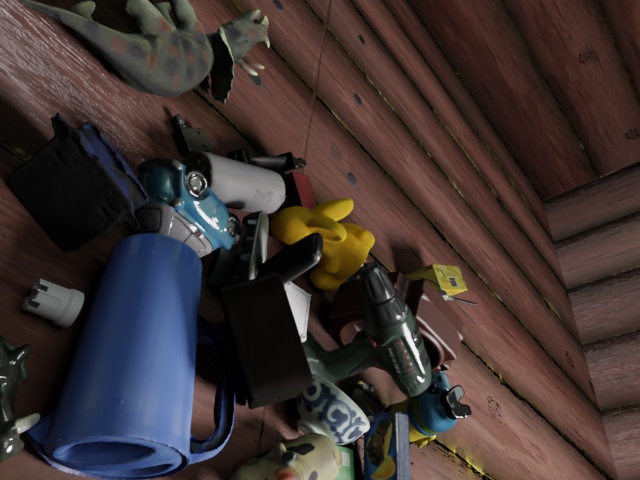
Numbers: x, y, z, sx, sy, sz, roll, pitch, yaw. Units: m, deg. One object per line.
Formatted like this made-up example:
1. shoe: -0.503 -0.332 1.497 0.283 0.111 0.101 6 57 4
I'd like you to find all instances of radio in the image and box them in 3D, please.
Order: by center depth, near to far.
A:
1. radio: -0.070 0.131 0.659 0.073 0.229 0.131 -14 73 -14

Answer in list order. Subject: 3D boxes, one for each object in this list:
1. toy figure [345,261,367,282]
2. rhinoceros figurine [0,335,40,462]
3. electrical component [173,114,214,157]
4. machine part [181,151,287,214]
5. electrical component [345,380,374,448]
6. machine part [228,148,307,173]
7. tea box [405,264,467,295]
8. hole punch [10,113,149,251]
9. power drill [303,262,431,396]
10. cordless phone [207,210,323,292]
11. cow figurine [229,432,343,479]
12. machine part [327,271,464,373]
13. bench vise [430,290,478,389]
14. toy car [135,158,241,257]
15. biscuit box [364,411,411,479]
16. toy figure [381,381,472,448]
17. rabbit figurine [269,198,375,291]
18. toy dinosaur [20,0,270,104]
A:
1. toy figure: 0.071 0.061 1.058 0.058 0.064 0.154 11 58 -34
2. rhinoceros figurine: -0.309 0.101 0.459 0.112 0.073 0.190 1 65 -68
3. electrical component: -0.198 -0.154 0.849 0.063 0.021 0.094 -21 85 -60
4. machine part: -0.134 -0.086 0.842 0.243 0.079 0.079 9 61 -54
5. electrical component: 0.062 0.284 0.902 0.078 0.045 0.102 59 31 -6
6. machine part: -0.095 -0.137 0.952 0.139 0.084 0.039 -2 93 -45
7. tea box: 0.277 0.106 1.303 0.169 0.098 0.068 5 64 -54
8. hole punch: -0.260 -0.066 0.611 0.142 0.116 0.092 58 23 -12
9. power drill: 0.056 0.152 0.835 0.231 0.207 0.086 57 25 -18
10. cordless phone: -0.066 0.010 0.772 0.088 0.184 0.147 37 41 -31
11. cow figurine: -0.039 0.292 0.666 0.195 0.127 0.085 9 58 -57
12. machine part: 0.129 0.153 0.940 0.200 0.202 0.087 46 46 -28
13. bench vise: 0.226 0.214 1.074 0.224 0.129 0.240 -75 171 -58
14. toy car: -0.187 -0.026 0.712 0.161 0.109 0.103 54 55 -38
15. biscuit box: 0.106 0.376 0.846 0.062 0.059 0.202 37 49 -55
16. toy figure: 0.171 0.300 0.925 0.089 0.180 0.082 20 52 -23
17. rabbit figurine: -0.002 -0.003 0.937 0.173 0.162 0.122 28 56 -21
18. toy dinosaur: -0.233 -0.281 0.808 0.192 0.131 0.405 58 38 -9
